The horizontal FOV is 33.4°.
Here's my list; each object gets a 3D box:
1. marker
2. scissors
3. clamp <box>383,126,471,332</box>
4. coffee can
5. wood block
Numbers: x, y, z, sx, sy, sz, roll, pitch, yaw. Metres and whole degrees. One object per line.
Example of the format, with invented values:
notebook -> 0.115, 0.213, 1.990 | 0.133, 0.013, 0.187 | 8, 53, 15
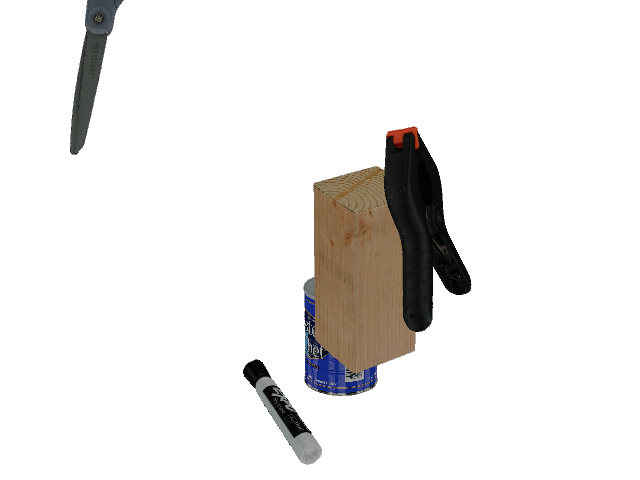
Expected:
marker -> -0.032, 0.131, 0.837 | 0.020, 0.020, 0.121 | 0, 27, -28
scissors -> -0.134, -0.160, 0.740 | 0.096, 0.202, 0.016 | -7, -12, -8
clamp -> 0.084, -0.008, 0.918 | 0.039, 0.171, 0.120 | -13, 17, 24
coffee can -> 0.029, 0.127, 1.461 | 0.103, 0.140, 0.103 | 0, 18, 0
wood block -> 0.051, 0.033, 1.216 | 0.090, 0.206, 0.090 | -17, 32, -27
